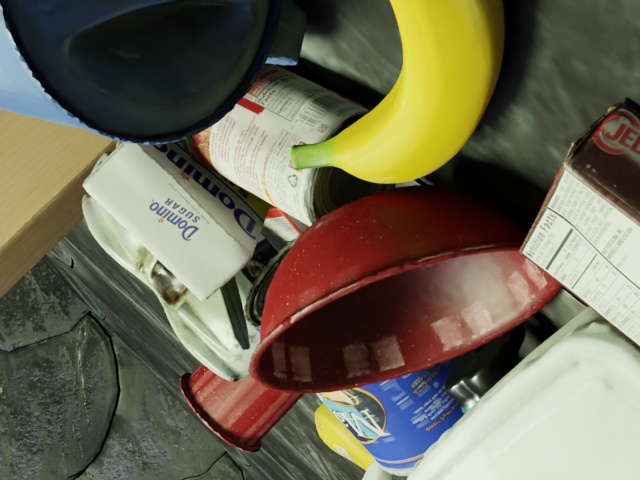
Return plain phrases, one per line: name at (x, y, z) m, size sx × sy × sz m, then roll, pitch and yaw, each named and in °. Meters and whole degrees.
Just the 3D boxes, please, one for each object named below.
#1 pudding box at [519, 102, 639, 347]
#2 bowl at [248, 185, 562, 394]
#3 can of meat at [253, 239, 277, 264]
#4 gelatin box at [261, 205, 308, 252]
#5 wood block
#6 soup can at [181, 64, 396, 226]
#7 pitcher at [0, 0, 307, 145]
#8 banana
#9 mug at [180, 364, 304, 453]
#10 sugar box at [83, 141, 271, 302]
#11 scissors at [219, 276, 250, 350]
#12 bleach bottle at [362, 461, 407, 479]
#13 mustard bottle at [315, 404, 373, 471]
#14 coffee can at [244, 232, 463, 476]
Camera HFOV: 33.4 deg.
pudding box at (0.135, 0.011, 0.400) m, size 0.113 × 0.039 × 0.090 m, roll 42°, pitch 165°, yaw 14°
bowl at (0.036, 0.020, 0.524) m, size 0.162 × 0.162 × 0.055 m, roll 81°, pitch 171°, yaw -66°
can of meat at (-0.051, 0.052, 0.833) m, size 0.057 × 0.083 × 0.102 m, roll 39°, pitch 145°, yaw 26°
gelatin box at (-0.005, 0.001, 0.742) m, size 0.089 × 0.030 × 0.073 m, roll 48°, pitch 163°, yaw -15°
wood block at (-0.243, -0.047, 0.877) m, size 0.091 × 0.206 × 0.090 m, roll 41°, pitch 165°, yaw 9°
soup can at (-0.016, -0.051, 0.556) m, size 0.102 × 0.068 × 0.068 m, roll 30°, pitch 160°, yaw 37°
pitcher at (-0.133, -0.119, 0.507) m, size 0.243 × 0.144 × 0.149 m, roll 13°, pitch 138°, yaw 47°
banana at (0.035, -0.063, 0.411) m, size 0.198 × 0.069 × 0.037 m, roll 113°, pitch 154°, yaw -66°
mug at (-0.062, 0.116, 0.925) m, size 0.093 × 0.081 × 0.117 m, roll 39°, pitch -170°, yaw -28°
sugar box at (-0.074, -0.037, 0.641) m, size 0.093 × 0.048 × 0.176 m, roll 45°, pitch -167°, yaw -11°
scissors at (-0.085, -0.016, 0.701) m, size 0.096 × 0.016 × 0.202 m, roll 36°, pitch -155°, yaw -26°
bleach bottle at (0.151, 0.273, 0.936) m, size 0.251 × 0.068 × 0.102 m, roll 25°, pitch 169°, yaw 2°
mustard bottle at (0.082, 0.226, 1.069) m, size 0.192 × 0.058 × 0.096 m, roll 30°, pitch 161°, yaw 42°
coffee can at (0.035, 0.064, 0.669) m, size 0.140 × 0.102 × 0.103 m, roll 50°, pitch 164°, yaw -22°
